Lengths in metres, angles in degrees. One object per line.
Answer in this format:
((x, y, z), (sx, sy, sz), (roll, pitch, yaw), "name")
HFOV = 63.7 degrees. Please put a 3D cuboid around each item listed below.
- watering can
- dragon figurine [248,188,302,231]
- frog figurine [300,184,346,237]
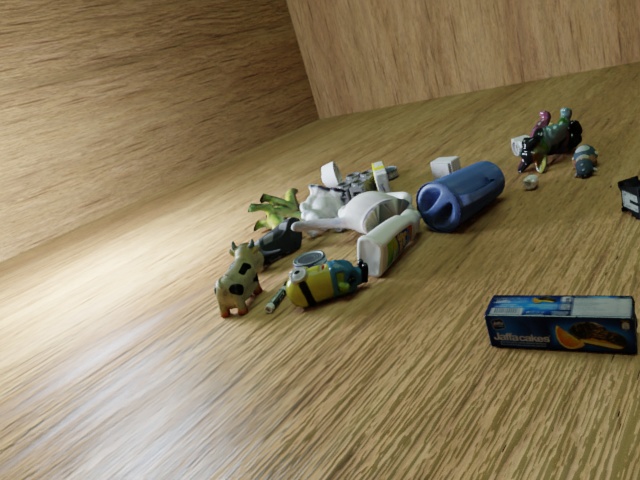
((0.110, -0.061, 1.400), (0.349, 0.102, 0.226), (-20, 20, -16), "watering can")
((-0.082, -0.087, 1.693), (0.243, 0.120, 0.418), (12, 32, 23), "dragon figurine")
((0.005, -0.078, 1.559), (0.137, 0.161, 0.121), (17, -15, -11), "frog figurine")
